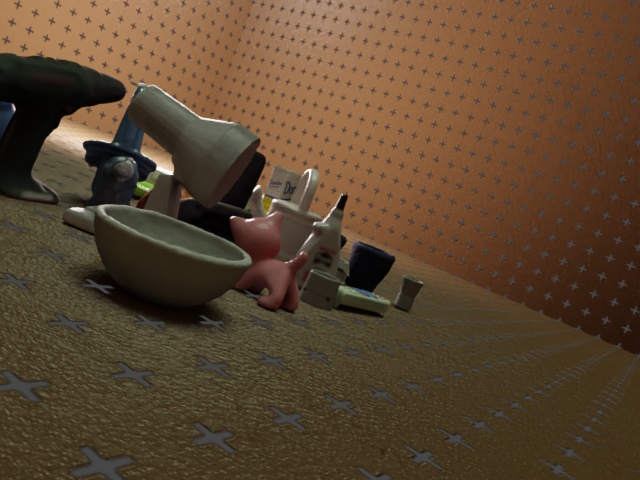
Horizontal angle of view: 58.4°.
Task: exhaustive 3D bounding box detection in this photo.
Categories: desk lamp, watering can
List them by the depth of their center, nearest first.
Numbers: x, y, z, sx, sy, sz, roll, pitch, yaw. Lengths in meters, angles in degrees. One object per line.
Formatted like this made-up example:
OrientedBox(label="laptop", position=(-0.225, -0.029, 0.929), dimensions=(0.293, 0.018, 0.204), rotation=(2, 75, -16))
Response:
OrientedBox(label="desk lamp", position=(-0.208, -0.088, 0.784), dimensions=(0.203, 0.213, 0.118), rotation=(22, 5, -1))
OrientedBox(label="watering can", position=(-0.055, -0.045, 1.070), dimensions=(0.173, 0.194, 0.100), rotation=(18, 6, -36))

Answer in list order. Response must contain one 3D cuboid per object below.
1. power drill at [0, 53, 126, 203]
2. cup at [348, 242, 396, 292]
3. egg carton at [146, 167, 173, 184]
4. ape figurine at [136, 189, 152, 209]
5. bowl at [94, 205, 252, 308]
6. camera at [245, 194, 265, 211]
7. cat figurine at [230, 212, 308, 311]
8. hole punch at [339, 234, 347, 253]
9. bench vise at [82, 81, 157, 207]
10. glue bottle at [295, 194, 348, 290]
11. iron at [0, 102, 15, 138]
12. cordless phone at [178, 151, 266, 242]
OrientedBox(label="power drill", position=(-0.394, -0.163, 0.821), dimensions=(0.075, 0.208, 0.230), rotation=(24, 6, 21))
OrientedBox(label="cup", position=(0.098, 0.061, 1.161), dimensions=(0.091, 0.095, 0.118), rotation=(24, 6, 20))
OrientedBox(label="egg carton", position=(-0.382, -0.134, 1.327), dimensions=(0.150, 0.069, 0.107), rotation=(20, 5, -15))
OrientedBox(label="ape figurine", position=(-0.270, -0.067, 0.985), dimensions=(0.076, 0.092, 0.078), rotation=(23, 6, 18))
OrientedBox(label="bowl", position=(-0.160, 0.025, 0.596), dimensions=(0.167, 0.075, 0.167), rotation=(22, 5, -2))
OrientedBox(label="camera", position=(-0.117, -0.049, 1.369), dimensions=(0.136, 0.101, 0.144), rotation=(25, 6, 33))
OrientedBox(label="cat figurine", position=(-0.071, 0.019, 0.773), dimensions=(0.127, 0.118, 0.067), rotation=(25, 6, 30))
OrientedBox(label="hole punch", position=(-0.005, 0.009, 1.292), dimensions=(0.109, 0.091, 0.101), rotation=(21, 5, -11))
OrientedBox(label="bench vise", position=(-0.303, -0.143, 0.925), dimensions=(0.122, 0.220, 0.206), rotation=(17, 7, -43))
OrientedBox(label="glue bottle", position=(0.009, 0.003, 0.954), dimensions=(0.078, 0.173, 0.037), rotation=(18, 6, -36))
OrientedBox(label="iron", position=(-0.549, -0.200, 0.930), dimensions=(0.119, 0.141, 0.257), rotation=(17, 7, -42))
OrientedBox(label="cordless phone", position=(-0.170, -0.075, 0.961), dimensions=(0.093, 0.185, 0.148), rotation=(25, 6, 35))
